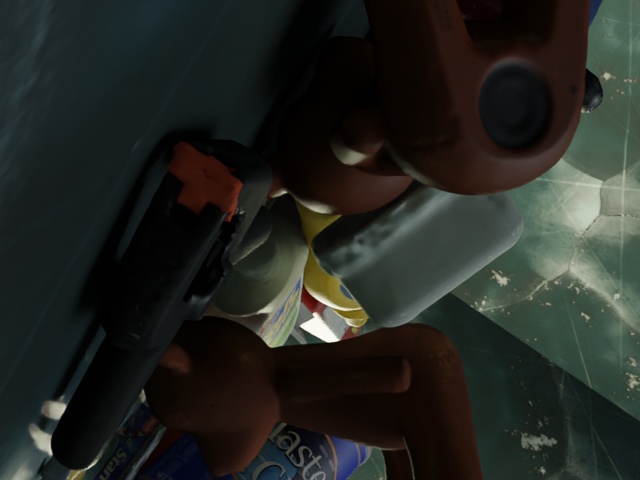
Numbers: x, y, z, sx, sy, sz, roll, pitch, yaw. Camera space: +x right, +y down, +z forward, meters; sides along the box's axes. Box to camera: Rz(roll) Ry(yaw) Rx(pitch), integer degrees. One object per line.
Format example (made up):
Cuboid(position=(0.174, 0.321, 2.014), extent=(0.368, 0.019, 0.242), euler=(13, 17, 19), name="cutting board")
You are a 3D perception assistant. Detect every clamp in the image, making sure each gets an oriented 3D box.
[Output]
Cuboid(position=(-0.054, 0.008, 0.460), extent=(0.164, 0.036, 0.210), euler=(-54, 177, -30), name="clamp")

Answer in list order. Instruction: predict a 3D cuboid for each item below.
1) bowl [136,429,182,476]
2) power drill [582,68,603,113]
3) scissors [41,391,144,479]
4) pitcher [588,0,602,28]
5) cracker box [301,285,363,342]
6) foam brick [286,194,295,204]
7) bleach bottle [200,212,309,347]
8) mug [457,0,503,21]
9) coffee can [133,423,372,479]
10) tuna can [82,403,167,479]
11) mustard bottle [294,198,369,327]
Cuboid(position=(-0.130, 0.187, 0.853), extent=(0.162, 0.055, 0.162), euler=(-38, 153, -23), name="bowl")
Cuboid(position=(0.145, -0.137, 0.992), extent=(0.187, 0.184, 0.057), euler=(-45, 166, -17), name="power drill")
Cuboid(position=(-0.136, 0.122, 0.673), extent=(0.096, 0.016, 0.201), euler=(-55, 178, 10), name="scissors")
Cuboid(position=(0.145, -0.182, 0.755), extent=(0.242, 0.149, 0.145), euler=(-59, 157, -11), name="pitcher")
Cuboid(position=(0.024, 0.012, 1.078), extent=(0.164, 0.072, 0.213), euler=(-60, 164, -9), name="cracker box")
Cuboid(position=(-0.006, 0.001, 0.904), extent=(0.053, 0.078, 0.051), euler=(-54, 179, 1), name="foam brick")
Cuboid(position=(-0.053, 0.043, 0.736), extent=(0.102, 0.068, 0.251), euler=(-54, 175, -14), name="bleach bottle")
Cuboid(position=(0.100, -0.170, 0.598), extent=(0.117, 0.081, 0.093), euler=(-54, 177, -26), name="mug")
Cuboid(position=(-0.048, 0.157, 0.719), extent=(0.140, 0.103, 0.103), euler=(-42, 171, -29), name="coffee can")
Cuboid(position=(-0.141, 0.151, 0.733), extent=(0.086, 0.034, 0.086), euler=(-55, 178, -4), name="tuna can")
Cuboid(position=(0.025, -0.004, 0.799), extent=(0.096, 0.058, 0.192), euler=(-44, 147, -33), name="mustard bottle")
